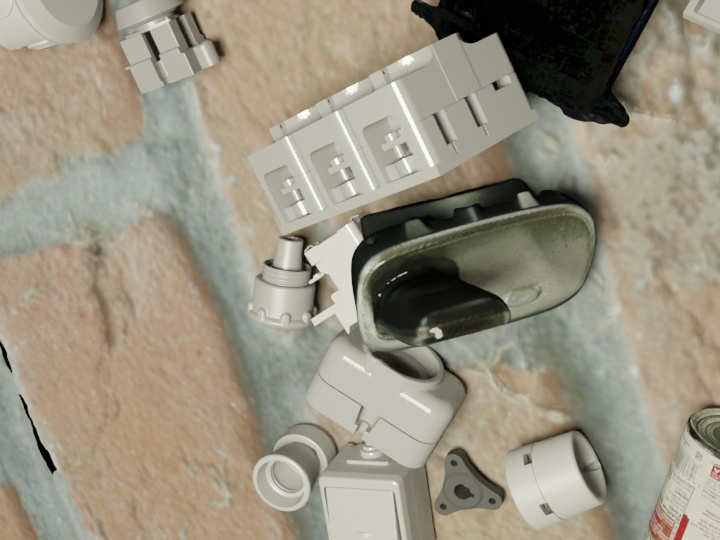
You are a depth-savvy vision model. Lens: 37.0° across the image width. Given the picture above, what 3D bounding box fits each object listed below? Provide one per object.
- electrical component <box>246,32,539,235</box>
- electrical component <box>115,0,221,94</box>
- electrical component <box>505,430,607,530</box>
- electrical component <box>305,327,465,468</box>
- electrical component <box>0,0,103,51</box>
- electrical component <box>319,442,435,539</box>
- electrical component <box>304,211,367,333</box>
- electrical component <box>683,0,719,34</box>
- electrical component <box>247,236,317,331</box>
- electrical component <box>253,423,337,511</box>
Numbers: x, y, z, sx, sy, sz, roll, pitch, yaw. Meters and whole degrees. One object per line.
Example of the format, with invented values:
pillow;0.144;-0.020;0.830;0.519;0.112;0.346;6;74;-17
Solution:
electrical component;0.013;-0.080;0.624;0.150;0.089;0.061;-17;102;52
electrical component;-0.131;-0.154;0.713;0.066;0.048;0.055;-14;110;26
electrical component;0.129;0.136;0.704;0.047;0.055;0.055;-27;97;25
electrical component;0.019;0.080;0.729;0.095;0.054;0.059;31;117;9
electrical component;-0.215;-0.186;0.716;0.051;0.080;0.080;-8;105;30
electrical component;0.011;0.166;0.760;0.062;0.061;0.096;-2;108;23
electrical component;0.000;0.000;0.712;0.081;0.042;0.063;-32;90;24
electrical component;0.238;-0.130;0.540;0.121;0.063;0.078;31;87;21
electrical component;-0.051;0.008;0.739;0.048;0.048;0.062;13;105;18
electrical component;-0.046;0.141;0.777;0.045;0.055;0.045;8;111;20
